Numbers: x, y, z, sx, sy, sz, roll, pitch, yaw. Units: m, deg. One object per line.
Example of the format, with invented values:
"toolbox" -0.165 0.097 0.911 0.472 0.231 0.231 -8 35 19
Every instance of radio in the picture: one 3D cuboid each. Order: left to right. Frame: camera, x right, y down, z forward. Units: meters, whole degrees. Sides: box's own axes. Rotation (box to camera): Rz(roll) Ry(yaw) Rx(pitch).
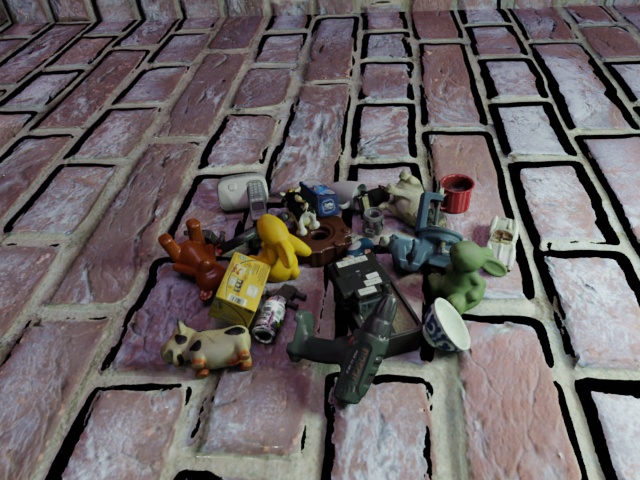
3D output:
"radio" 0.123 0.156 1.209 0.131 0.073 0.230 -15 41 -13

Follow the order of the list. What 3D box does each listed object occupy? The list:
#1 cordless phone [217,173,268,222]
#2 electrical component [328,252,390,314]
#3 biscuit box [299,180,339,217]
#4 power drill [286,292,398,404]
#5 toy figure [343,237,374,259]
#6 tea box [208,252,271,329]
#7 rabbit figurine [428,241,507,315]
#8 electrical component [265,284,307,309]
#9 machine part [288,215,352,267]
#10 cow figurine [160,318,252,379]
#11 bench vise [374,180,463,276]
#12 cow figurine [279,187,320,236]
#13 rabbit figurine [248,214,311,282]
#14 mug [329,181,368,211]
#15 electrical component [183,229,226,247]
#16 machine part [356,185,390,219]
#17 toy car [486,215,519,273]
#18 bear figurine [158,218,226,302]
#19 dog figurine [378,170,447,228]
"cordless phone" -0.219 -0.105 1.547 0.147 0.088 0.184 -9 45 -6
"electrical component" 0.088 0.098 1.182 0.115 0.058 0.134 -15 43 -8
"biscuit box" -0.005 -0.119 1.504 0.059 0.062 0.203 -9 20 -14
"power drill" 0.043 0.202 1.101 0.208 0.086 0.232 12 81 28
"toy figure" 0.083 0.052 1.351 0.058 0.064 0.154 41 48 3
"tea box" -0.182 0.113 1.228 0.098 0.068 0.170 24 33 -6
"rabbit figurine" 0.338 0.074 1.212 0.159 0.170 0.121 -13 41 -9
"electrical component" -0.083 0.133 1.295 0.094 0.021 0.063 19 45 26
"machine part" -0.003 -0.004 1.425 0.179 0.055 0.179 -4 39 3
"cow figurine" -0.246 0.226 1.154 0.195 0.085 0.127 -9 46 -2
"bench vise" 0.261 -0.024 1.342 0.224 0.128 0.240 10 75 6
"cow figurine" -0.064 -0.094 1.426 0.068 0.098 0.167 -24 41 -11
"rabbit figurine" -0.110 0.021 1.317 0.163 0.173 0.122 25 44 36
"mug" 0.069 -0.124 1.549 0.107 0.080 0.109 15 49 38
"electrical component" -0.308 -0.011 1.455 0.102 0.078 0.045 4 64 18
"machine part" 0.151 -0.114 1.534 0.039 0.084 0.139 -5 21 44
"toy car" 0.461 0.010 1.364 0.074 0.056 0.202 11 42 17
"bear figurine" -0.300 0.053 1.333 0.120 0.131 0.196 -31 41 -19
"dog figurine" 0.281 -0.094 1.489 0.191 0.121 0.172 33 54 18
